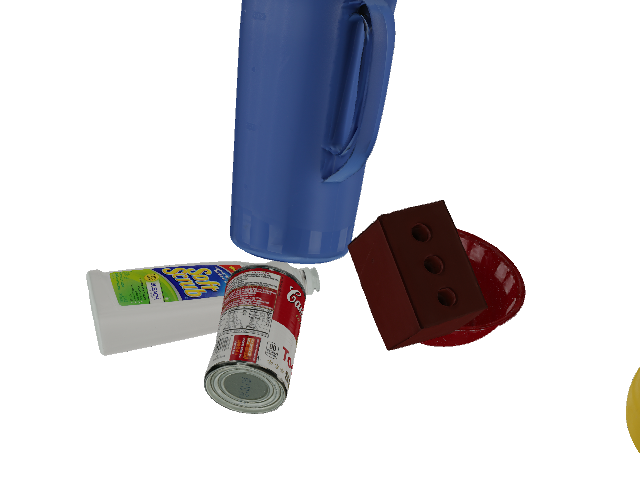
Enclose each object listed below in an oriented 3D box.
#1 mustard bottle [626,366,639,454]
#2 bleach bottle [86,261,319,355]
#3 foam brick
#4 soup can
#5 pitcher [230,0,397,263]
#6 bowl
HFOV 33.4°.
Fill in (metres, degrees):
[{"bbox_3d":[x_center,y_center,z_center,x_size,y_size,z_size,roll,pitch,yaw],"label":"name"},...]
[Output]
[{"bbox_3d":[0.215,0.103,0.563,0.096,0.058,0.191,-3,36,1],"label":"mustard bottle"},{"bbox_3d":[-0.127,0.060,1.187,0.250,0.068,0.103,-10,35,-14],"label":"bleach bottle"},{"bbox_3d":[0.061,0.023,0.683,0.052,0.078,0.051,-14,-14,-29],"label":"foam brick"},{"bbox_3d":[-0.052,0.079,0.859,0.068,0.102,0.068,6,-42,5],"label":"soup can"},{"bbox_3d":[-0.008,-0.105,0.908,0.145,0.243,0.149,9,14,11],"label":"pitcher"},{"bbox_3d":[0.111,0.052,1.026,0.162,0.055,0.162,7,36,-5],"label":"bowl"}]
